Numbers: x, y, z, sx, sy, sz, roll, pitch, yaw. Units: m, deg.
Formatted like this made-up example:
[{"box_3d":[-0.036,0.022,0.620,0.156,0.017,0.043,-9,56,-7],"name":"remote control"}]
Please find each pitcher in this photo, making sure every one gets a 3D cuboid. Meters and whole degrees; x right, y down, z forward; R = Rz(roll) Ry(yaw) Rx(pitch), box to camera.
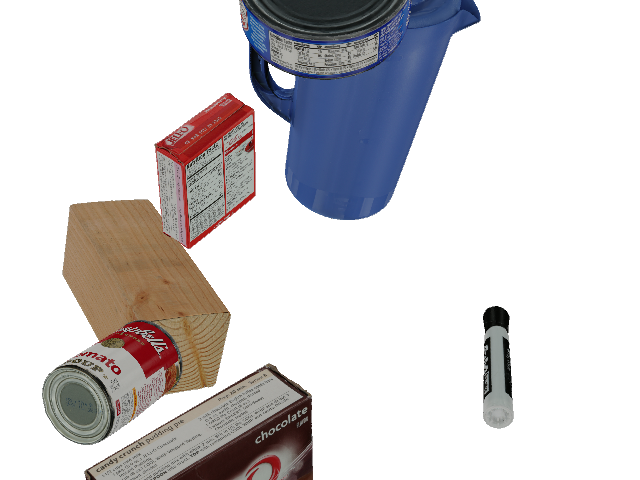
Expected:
[{"box_3d":[0.025,-0.137,0.950,0.144,0.243,0.149,-29,59,-33],"name":"pitcher"}]

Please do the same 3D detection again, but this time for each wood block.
[{"box_3d":[-0.177,0.051,1.051,0.090,0.091,0.206,-5,35,-32],"name":"wood block"}]

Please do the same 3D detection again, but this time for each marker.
[{"box_3d":[0.119,0.081,0.719,0.020,0.020,0.121,0,29,9],"name":"marker"}]

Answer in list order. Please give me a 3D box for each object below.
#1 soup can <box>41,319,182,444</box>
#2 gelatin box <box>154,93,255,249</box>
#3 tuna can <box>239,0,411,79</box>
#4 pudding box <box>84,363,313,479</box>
[{"box_3d":[-0.167,0.113,0.858,0.069,0.068,0.102,0,16,26],"name":"soup can"},{"box_3d":[-0.080,-0.049,0.750,0.030,0.089,0.073,32,54,24],"name":"gelatin box"},{"box_3d":[0.002,-0.120,0.519,0.086,0.086,0.034,0,-30,1],"name":"tuna can"},{"box_3d":[-0.055,0.125,0.526,0.113,0.090,0.039,-30,46,-33],"name":"pudding box"}]
